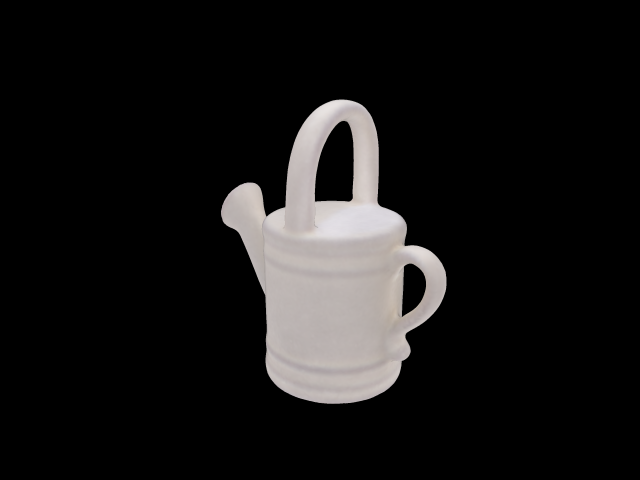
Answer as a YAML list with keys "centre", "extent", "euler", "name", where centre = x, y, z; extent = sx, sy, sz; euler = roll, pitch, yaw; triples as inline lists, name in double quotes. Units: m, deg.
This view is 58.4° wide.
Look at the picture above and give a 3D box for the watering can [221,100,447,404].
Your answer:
- centre: [0.002, 0.002, 0.398]
  extent: [0.172, 0.194, 0.101]
  euler: [5, 19, 14]
  name: "watering can"
